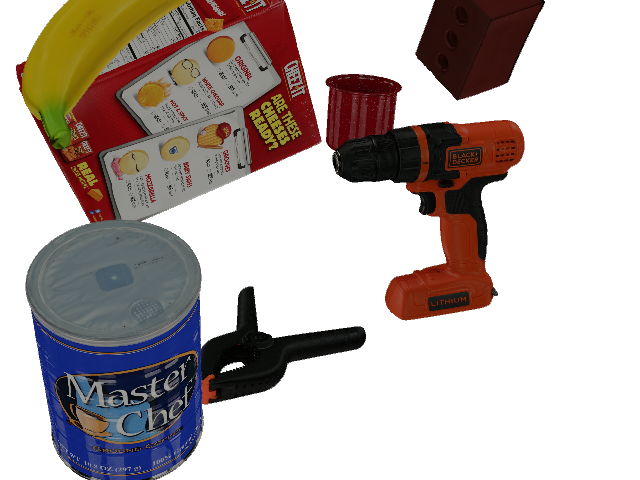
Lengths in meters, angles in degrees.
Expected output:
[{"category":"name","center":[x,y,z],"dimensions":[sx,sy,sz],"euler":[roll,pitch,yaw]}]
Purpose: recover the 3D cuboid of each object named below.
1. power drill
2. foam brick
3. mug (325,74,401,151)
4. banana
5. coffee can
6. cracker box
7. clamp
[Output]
[{"category":"power drill","center":[0.101,-0.020,1.009],"dimensions":[0.184,0.188,0.057],"euler":[-7,27,-13]},{"category":"foam brick","center":[0.109,-0.146,0.740],"dimensions":[0.051,0.053,0.078],"euler":[-24,-28,-28]},{"category":"mug","center":[0.056,-0.156,1.315],"dimensions":[0.093,0.081,0.117],"euler":[17,26,27]},{"category":"banana","center":[-0.093,-0.121,0.563],"dimensions":[0.070,0.197,0.037],"euler":[31,-27,18]},{"category":"coffee can","center":[-0.126,0.072,0.676],"dimensions":[0.103,0.140,0.103],"euler":[2,42,-2]},{"category":"cracker box","center":[-0.121,-0.113,0.887],"dimensions":[0.213,0.072,0.164],"euler":[-25,-38,-7]},{"category":"clamp","center":[-0.056,0.119,1.147],"dimensions":[0.165,0.036,0.209],"euler":[14,28,20]}]
